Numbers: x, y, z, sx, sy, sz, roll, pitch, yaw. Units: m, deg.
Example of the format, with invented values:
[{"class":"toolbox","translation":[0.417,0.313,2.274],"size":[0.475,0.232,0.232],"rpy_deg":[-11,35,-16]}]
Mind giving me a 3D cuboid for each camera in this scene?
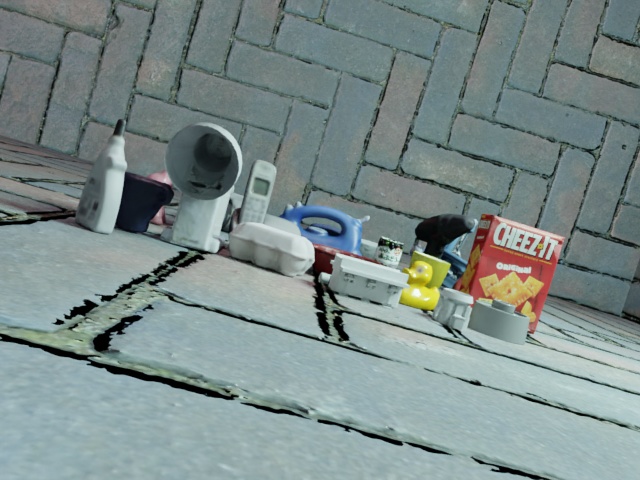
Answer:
[{"class":"camera","translation":[-0.254,-0.077,1.429],"size":[0.142,0.101,0.137],"rpy_deg":[19,4,38]}]

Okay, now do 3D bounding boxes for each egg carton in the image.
[{"class":"egg carton","translation":[-0.085,0.015,1.025],"size":[0.150,0.069,0.107],"rpy_deg":[17,4,11]}]

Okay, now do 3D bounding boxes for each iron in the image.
[{"class":"iron","translation":[-0.014,-0.020,1.335],"size":[0.258,0.141,0.119],"rpy_deg":[17,3,2]}]

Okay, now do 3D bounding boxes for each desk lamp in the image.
[{"class":"desk lamp","translation":[-0.200,-0.092,0.981],"size":[0.118,0.213,0.203],"rpy_deg":[16,3,-5]}]

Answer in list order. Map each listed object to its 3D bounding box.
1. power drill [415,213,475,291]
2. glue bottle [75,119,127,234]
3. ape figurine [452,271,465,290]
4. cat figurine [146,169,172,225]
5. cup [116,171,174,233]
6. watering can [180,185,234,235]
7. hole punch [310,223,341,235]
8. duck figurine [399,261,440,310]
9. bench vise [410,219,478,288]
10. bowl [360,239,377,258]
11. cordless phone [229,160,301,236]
[{"class":"power drill","translation":[0.294,0.031,1.429],"size":[0.076,0.208,0.229],"rpy_deg":[15,4,-18]},{"class":"glue bottle","translation":[-0.321,-0.100,0.869],"size":[0.077,0.173,0.037],"rpy_deg":[20,5,41]},{"class":"ape figurine","translation":[0.340,0.112,1.324],"size":[0.076,0.092,0.077],"rpy_deg":[14,4,-35]},{"class":"cat figurine","translation":[-0.344,-0.099,1.205],"size":[0.067,0.118,0.127],"rpy_deg":[16,4,-13]},{"class":"cup","translation":[-0.295,-0.057,0.958],"size":[0.117,0.095,0.092],"rpy_deg":[19,4,30]},{"class":"watering can","translation":[-0.242,-0.110,1.241],"size":[0.101,0.194,0.172],"rpy_deg":[16,3,-8]},{"class":"hole punch","translation":[0.014,0.005,1.475],"size":[0.108,0.091,0.101],"rpy_deg":[17,3,0]},{"class":"duck figurine","translation":[0.191,0.084,1.099],"size":[0.105,0.086,0.077],"rpy_deg":[14,4,-32]},{"class":"bench vise","translation":[0.358,0.034,1.587],"size":[0.208,0.220,0.121],"rpy_deg":[14,5,-41]},{"class":"bowl","translation":[0.133,0.042,1.599],"size":[0.167,0.075,0.167],"rpy_deg":[17,3,-1]},{"class":"cordless phone","translation":[-0.096,-0.055,1.134],"size":[0.148,0.185,0.094],"rpy_deg":[15,4,-25]}]
